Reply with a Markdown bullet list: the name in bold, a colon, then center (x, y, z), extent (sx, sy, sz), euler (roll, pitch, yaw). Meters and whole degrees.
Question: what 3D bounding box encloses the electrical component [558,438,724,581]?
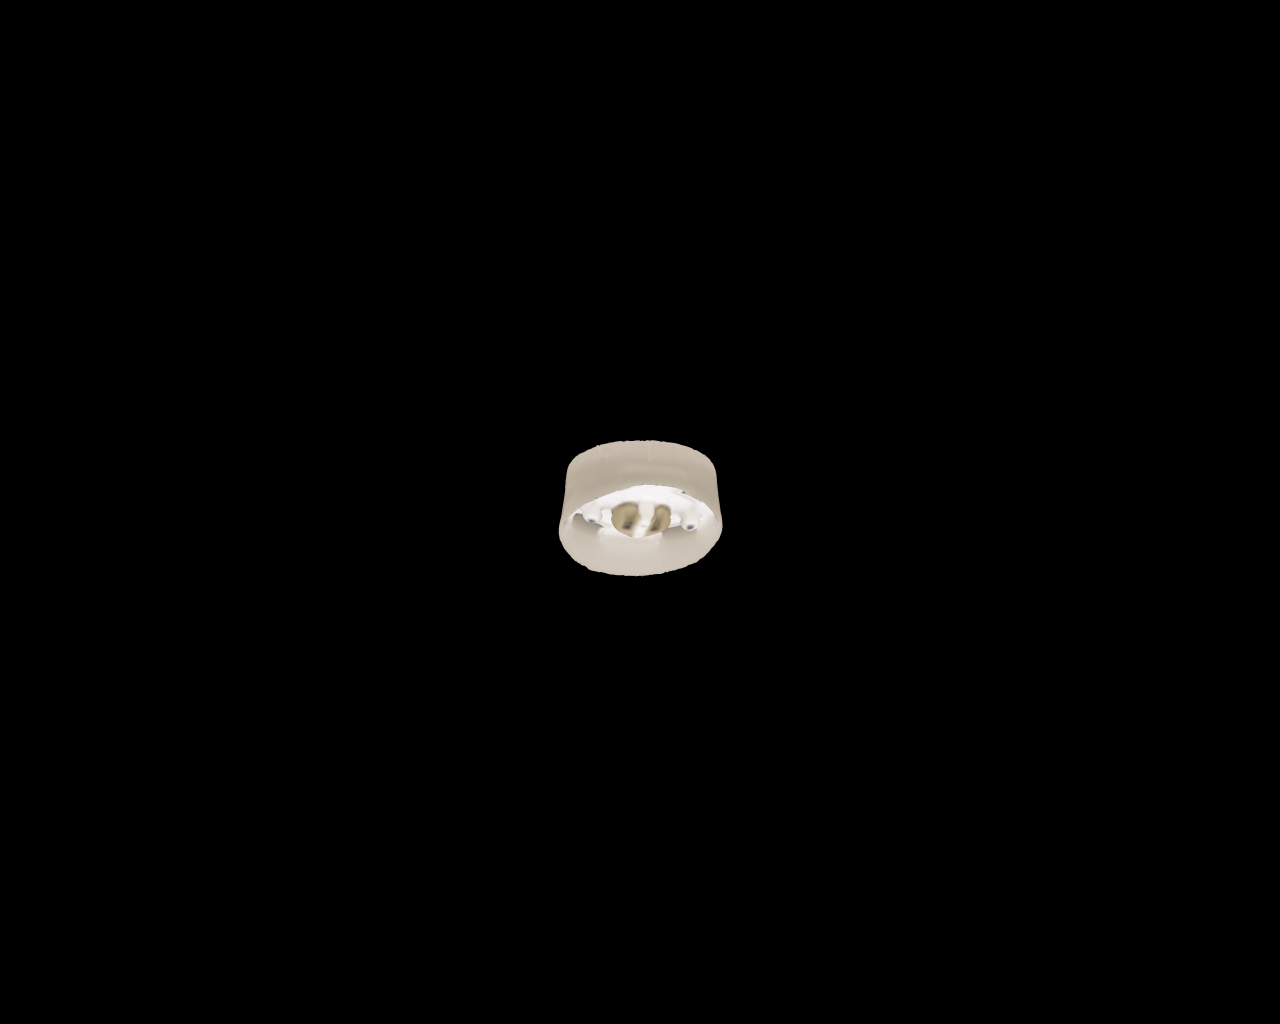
- **electrical component**: center (0.001, -0.003, 0.650), extent (0.099, 0.064, 0.099), euler (0, -21, 0)
